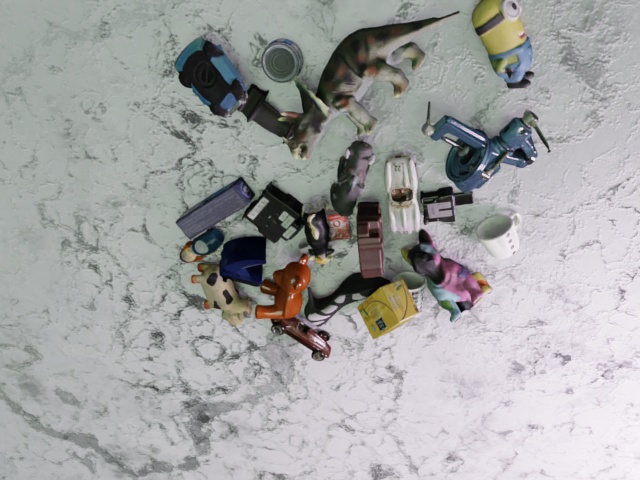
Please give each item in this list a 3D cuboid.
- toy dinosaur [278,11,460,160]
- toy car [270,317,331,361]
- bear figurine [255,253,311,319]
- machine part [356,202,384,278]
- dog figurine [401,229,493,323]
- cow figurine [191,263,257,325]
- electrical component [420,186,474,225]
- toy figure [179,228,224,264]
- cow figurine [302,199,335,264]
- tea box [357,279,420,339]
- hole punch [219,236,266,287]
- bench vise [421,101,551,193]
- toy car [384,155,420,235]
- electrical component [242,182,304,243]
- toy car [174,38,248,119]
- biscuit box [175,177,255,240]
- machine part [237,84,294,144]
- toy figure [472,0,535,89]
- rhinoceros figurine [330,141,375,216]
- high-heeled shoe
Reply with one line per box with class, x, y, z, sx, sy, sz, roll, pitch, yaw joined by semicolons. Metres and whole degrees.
toy dinosaur;0.074;-0.335;1.079;0.192;0.131;0.404;34;115;-12
toy car;-0.047;0.252;1.471;0.202;0.089;0.053;35;125;-11
bear figurine;-0.093;0.119;1.356;0.132;0.120;0.195;8;144;0
machine part;0.119;-0.002;1.242;0.056;0.179;0.179;-3;121;8
dog figurine;0.300;0.077;1.302;0.108;0.191;0.219;-47;72;26
cow figurine;-0.252;0.149;1.449;0.127;0.085;0.194;-5;123;21
electrical component;0.292;-0.080;1.233;0.119;0.048;0.074;-4;121;14
toy figure;-0.317;0.020;1.397;0.154;0.057;0.064;-30;74;26
cow figurine;-0.001;-0.003;1.265;0.068;0.098;0.167;-7;118;7
tea box;0.165;0.172;1.324;0.098;0.068;0.169;63;154;17
hole punch;-0.190;0.045;1.349;0.116;0.142;0.092;13;126;-15
bench vise;0.321;-0.197;1.100;0.240;0.129;0.223;21;144;-25
toy car;0.189;-0.099;1.233;0.074;0.056;0.201;-4;120;12
electrical component;-0.105;-0.060;1.309;0.134;0.058;0.115;39;122;-14
toy car;-0.213;-0.340;1.126;0.109;0.103;0.161;-40;98;26
biscuit box;-0.258;-0.077;1.322;0.203;0.059;0.062;-27;112;24
machine part;-0.114;-0.276;1.188;0.139;0.039;0.084;38;114;-12
toy figure;0.351;-0.375;1.021;0.089;0.082;0.180;-18;119;17
rhinoceros figurine;0.067;-0.140;1.198;0.073;0.112;0.190;19;131;0
high-heeled shoe;0.072;0.168;1.409;0.249;0.086;0.145;-5;125;16
